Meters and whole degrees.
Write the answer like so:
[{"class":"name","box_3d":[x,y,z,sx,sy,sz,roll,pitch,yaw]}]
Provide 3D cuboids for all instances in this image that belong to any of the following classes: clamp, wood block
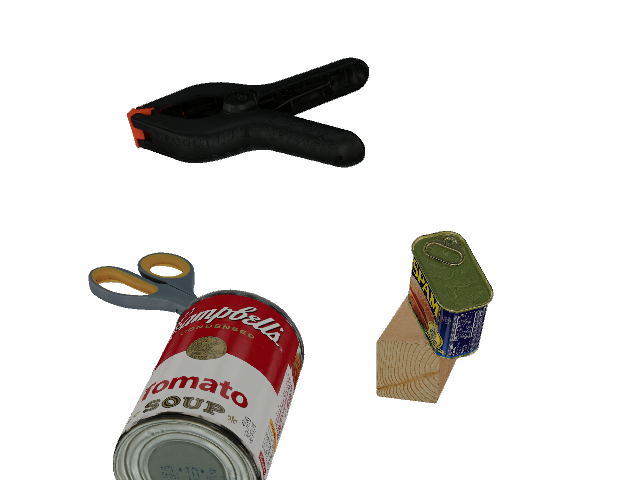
[{"class":"clamp","box_3d":[-0.044,-0.090,0.740,0.171,0.039,0.120,3,32,13]},{"class":"wood block","box_3d":[0.151,0.155,1.586,0.091,0.090,0.205,5,18,16]}]

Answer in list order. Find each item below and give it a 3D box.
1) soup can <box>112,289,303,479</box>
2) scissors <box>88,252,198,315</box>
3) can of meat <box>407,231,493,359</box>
[{"class":"soup can","box_3d":[-0.050,0.078,0.500,0.068,0.068,0.102,0,29,11]},{"class":"scissors","box_3d":[-0.095,0.048,0.867,0.202,0.016,0.096,14,28,22]},{"class":"can of meat","box_3d":[0.126,0.056,1.068,0.057,0.102,0.084,-12,-41,-13]}]
